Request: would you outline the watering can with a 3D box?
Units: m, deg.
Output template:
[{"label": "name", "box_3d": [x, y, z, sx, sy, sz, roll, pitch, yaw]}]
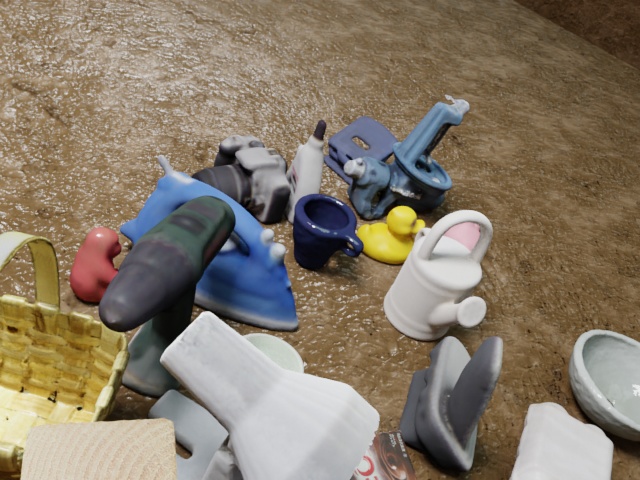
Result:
[{"label": "watering can", "box_3d": [0.169, 0.044, 0.767, 0.101, 0.194, 0.172, -13, 50, -34]}]

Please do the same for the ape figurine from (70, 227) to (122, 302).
[{"label": "ape figurine", "box_3d": [-0.258, 0.024, 0.678, 0.076, 0.092, 0.077, -21, 55, -39]}]

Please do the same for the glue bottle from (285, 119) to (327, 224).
[{"label": "glue bottle", "box_3d": [-0.020, -0.108, 0.873, 0.037, 0.173, 0.078, -3, 45, -26]}]

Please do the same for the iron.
[{"label": "iron", "box_3d": [-0.120, 0.003, 0.726, 0.258, 0.141, 0.119, 30, 40, 10]}]

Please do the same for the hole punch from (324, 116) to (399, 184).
[{"label": "hole punch", "box_3d": [0.076, -0.161, 1.041, 0.101, 0.091, 0.108, -24, 57, -41]}]

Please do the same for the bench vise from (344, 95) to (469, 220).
[{"label": "bench vise", "box_3d": [0.151, -0.128, 0.936, 0.208, 0.220, 0.121, -19, 54, -39]}]

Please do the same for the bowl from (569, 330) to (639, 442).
[{"label": "bowl", "box_3d": [0.406, 0.208, 0.780, 0.167, 0.075, 0.167, 13, 40, -11]}]

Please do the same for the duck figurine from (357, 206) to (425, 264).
[{"label": "duck figurine", "box_3d": [0.115, -0.016, 0.897, 0.105, 0.086, 0.077, 8, 41, -16]}]

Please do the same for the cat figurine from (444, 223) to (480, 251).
[{"label": "cat figurine", "box_3d": [0.224, 0.004, 0.899, 0.067, 0.118, 0.128, 36, 41, 17]}]

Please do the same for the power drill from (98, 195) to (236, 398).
[{"label": "power drill", "box_3d": [-0.156, 0.063, 0.587, 0.075, 0.208, 0.230, 21, 39, 0]}]

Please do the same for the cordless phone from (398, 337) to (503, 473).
[{"label": "cordless phone", "box_3d": [0.168, 0.156, 0.646, 0.094, 0.185, 0.147, 22, 39, 1]}]

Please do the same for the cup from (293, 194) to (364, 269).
[{"label": "cup", "box_3d": [0.008, 0.003, 0.820, 0.117, 0.095, 0.092, 40, 43, 21]}]

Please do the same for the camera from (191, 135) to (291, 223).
[{"label": "camera", "box_3d": [-0.129, -0.099, 0.869, 0.137, 0.101, 0.143, -13, 50, -35]}]

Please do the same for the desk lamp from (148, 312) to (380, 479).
[{"label": "desk lamp", "box_3d": [-0.073, 0.169, 0.499, 0.203, 0.213, 0.118, 30, 40, 10]}]

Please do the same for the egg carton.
[{"label": "egg carton", "box_3d": [0.278, 0.264, 0.663, 0.107, 0.069, 0.150, 30, 40, 10]}]
